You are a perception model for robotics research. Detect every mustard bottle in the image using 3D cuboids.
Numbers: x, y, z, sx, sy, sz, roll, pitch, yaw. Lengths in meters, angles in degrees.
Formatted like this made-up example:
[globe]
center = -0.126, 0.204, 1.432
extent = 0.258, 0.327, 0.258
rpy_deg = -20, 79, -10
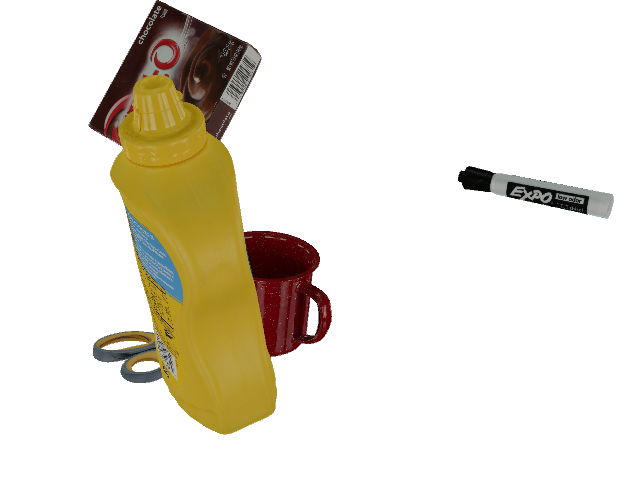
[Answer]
[mustard bottle]
center = -0.068, 0.003, 0.547
extent = 0.058, 0.191, 0.096
rpy_deg = -21, 39, -17

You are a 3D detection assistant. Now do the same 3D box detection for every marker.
[marker]
center = 0.165, -0.039, 0.827
extent = 0.121, 0.020, 0.020
rpy_deg = 14, 6, 25

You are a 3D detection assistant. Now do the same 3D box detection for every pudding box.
[pudding box]
center = -0.109, -0.112, 0.805
extent = 0.090, 0.113, 0.039
rpy_deg = 29, -2, 21

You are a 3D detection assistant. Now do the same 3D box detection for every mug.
[mug]
center = -0.040, 0.052, 0.926
extent = 0.117, 0.081, 0.093
rpy_deg = 21, 30, 28

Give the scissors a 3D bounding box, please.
[scissors]
center = -0.143, 0.116, 1.159
extent = 0.201, 0.016, 0.096
rpy_deg = -5, 29, -23
